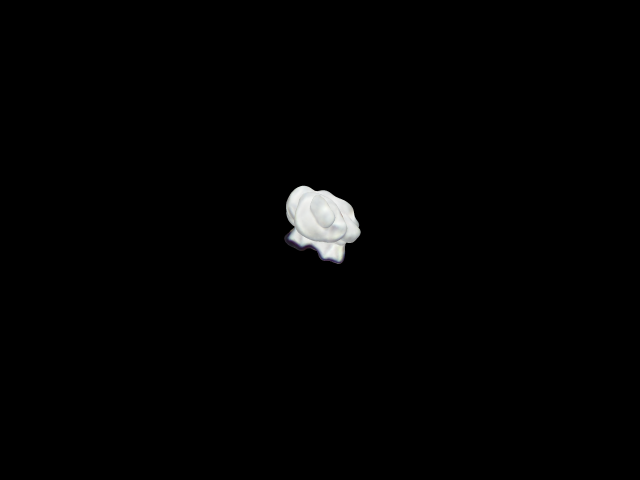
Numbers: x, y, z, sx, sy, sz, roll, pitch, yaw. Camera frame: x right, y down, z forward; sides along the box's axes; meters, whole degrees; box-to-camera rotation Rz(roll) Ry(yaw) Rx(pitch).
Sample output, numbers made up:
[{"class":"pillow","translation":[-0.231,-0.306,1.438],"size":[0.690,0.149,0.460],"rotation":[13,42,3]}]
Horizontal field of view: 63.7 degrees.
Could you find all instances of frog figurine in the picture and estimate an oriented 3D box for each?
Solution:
[{"class":"frog figurine","translation":[0.003,-0.043,0.850],"size":[0.124,0.139,0.156],"rotation":[-40,-23,-21]}]
